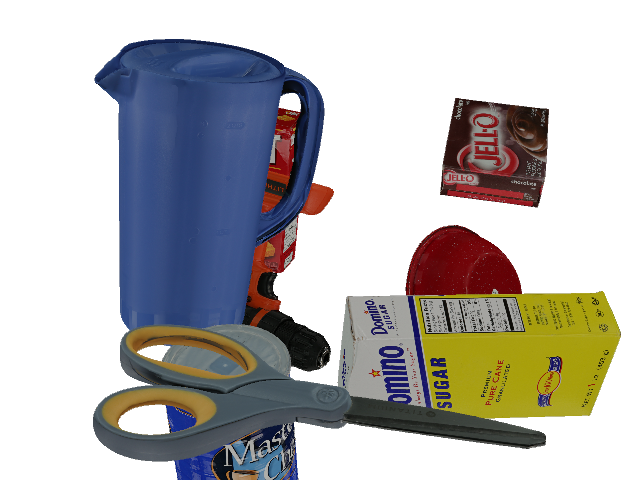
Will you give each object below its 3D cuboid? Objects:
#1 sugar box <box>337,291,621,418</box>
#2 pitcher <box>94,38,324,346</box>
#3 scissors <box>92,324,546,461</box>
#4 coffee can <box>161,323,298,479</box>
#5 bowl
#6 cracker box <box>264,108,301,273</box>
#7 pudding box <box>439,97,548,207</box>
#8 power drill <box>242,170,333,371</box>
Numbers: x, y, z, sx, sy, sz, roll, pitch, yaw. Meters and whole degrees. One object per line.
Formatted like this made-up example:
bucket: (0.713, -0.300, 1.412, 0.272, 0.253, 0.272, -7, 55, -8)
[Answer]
sugar box: (0.103, 0.080, 0.720, 0.176, 0.093, 0.048, -3, 45, -6)
pitcher: (-0.096, -0.039, 0.890, 0.149, 0.243, 0.144, 16, 25, 20)
scissors: (-0.012, 0.081, 0.468, 0.202, 0.016, 0.096, 16, 33, 23)
coffee can: (-0.071, 0.154, 0.867, 0.103, 0.140, 0.103, -2, 33, 1)
bowl: (0.168, 0.061, 1.153, 0.161, 0.162, 0.055, 0, -6, -40)
cracker box: (-0.112, -0.074, 1.424, 0.164, 0.214, 0.072, 12, 26, 13)
pudding box: (0.160, -0.082, 0.978, 0.090, 0.039, 0.113, 9, 40, 7)
power drill: (-0.050, 0.026, 1.091, 0.185, 0.188, 0.057, 19, 3, 28)
